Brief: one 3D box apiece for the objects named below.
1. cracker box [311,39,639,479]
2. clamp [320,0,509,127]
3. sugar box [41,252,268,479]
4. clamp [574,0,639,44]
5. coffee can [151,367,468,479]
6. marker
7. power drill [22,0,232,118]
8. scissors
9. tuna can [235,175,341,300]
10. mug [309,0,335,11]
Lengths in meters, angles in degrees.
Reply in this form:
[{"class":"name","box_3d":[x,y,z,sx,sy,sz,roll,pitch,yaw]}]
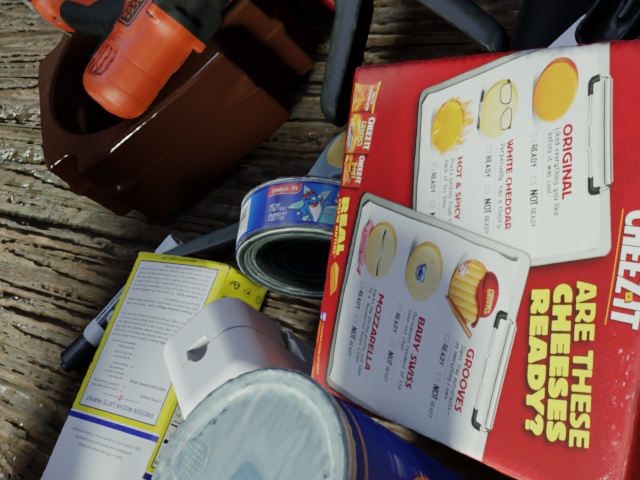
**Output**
[{"class":"cracker box","box_3d":[0.084,0.007,0.452,0.214,0.072,0.164,10,92,60]},{"class":"clamp","box_3d":[0.028,-0.157,0.659,0.120,0.039,0.171,-28,75,10]},{"class":"sugar box","box_3d":[-0.104,0.096,0.653,0.094,0.048,0.176,5,70,45]},{"class":"clamp","box_3d":[0.195,-0.178,0.505,0.036,0.209,0.165,35,131,34]},{"class":"coffee can","box_3d":[0.010,0.128,0.451,0.103,0.140,0.103,-24,48,29]},{"class":"marker","box_3d":[-0.136,0.046,0.737,0.121,0.020,0.020,-47,41,6]},{"class":"power drill","box_3d":[-0.120,-0.187,0.728,0.184,0.057,0.188,-53,41,0]},{"class":"scissors","box_3d":[-0.020,-0.031,0.680,0.202,0.016,0.096,-5,55,36]},{"class":"tuna can","box_3d":[-0.004,0.001,0.596,0.086,0.086,0.033,-16,53,34]},{"class":"mug","box_3d":[0.000,-0.224,0.755,0.093,0.081,0.117,-37,43,18]}]
